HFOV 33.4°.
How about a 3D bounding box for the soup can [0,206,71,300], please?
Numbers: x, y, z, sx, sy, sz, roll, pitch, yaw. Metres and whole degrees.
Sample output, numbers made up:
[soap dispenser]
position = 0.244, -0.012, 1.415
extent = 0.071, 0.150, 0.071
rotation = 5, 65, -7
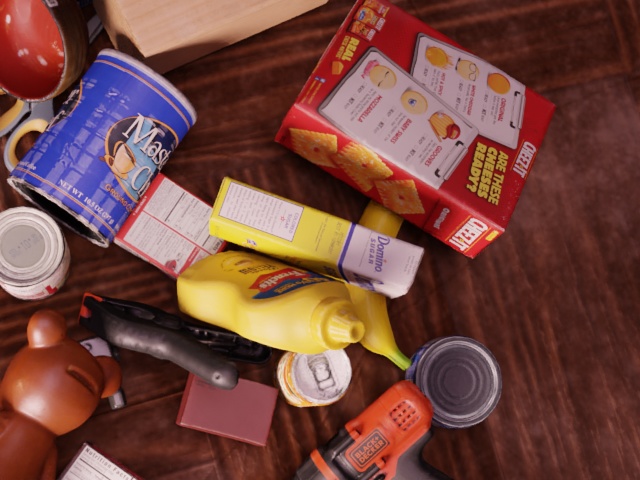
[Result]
[soup can]
position = -0.246, 0.013, 0.900
extent = 0.068, 0.102, 0.068
rotation = 2, 81, -10

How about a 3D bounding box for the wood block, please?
[wood block]
position = -0.091, -0.230, 0.966
extent = 0.205, 0.091, 0.090
rotation = -27, 88, -16

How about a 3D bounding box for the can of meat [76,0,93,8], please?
[can of meat]
position = -0.232, -0.266, 0.956
extent = 0.057, 0.084, 0.102
rotation = -29, 88, -13

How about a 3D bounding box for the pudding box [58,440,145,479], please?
[pudding box]
position = -0.196, 0.241, 0.906
extent = 0.090, 0.039, 0.113
rotation = 36, 75, -2

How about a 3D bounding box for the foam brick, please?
[foam brick]
position = -0.081, 0.146, 0.935
extent = 0.078, 0.051, 0.053
rotation = 17, 78, -8

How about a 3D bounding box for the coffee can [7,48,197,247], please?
[coffee can]
position = -0.187, -0.079, 0.925
extent = 0.103, 0.103, 0.140
rotation = 34, 77, -4

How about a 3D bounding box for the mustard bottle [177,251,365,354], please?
[mustard bottle]
position = -0.031, 0.054, 0.882
extent = 0.096, 0.192, 0.058
rotation = -11, 106, -37

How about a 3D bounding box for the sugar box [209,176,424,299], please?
[sugar box]
position = -0.006, 0.001, 0.913
extent = 0.176, 0.093, 0.048
rotation = 22, 81, -2

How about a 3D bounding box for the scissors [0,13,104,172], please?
[scissors]
position = -0.233, -0.135, 0.969
extent = 0.201, 0.016, 0.096
rotation = -37, 87, -13

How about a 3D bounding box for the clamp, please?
[clamp]
position = -0.128, 0.085, 0.905
extent = 0.171, 0.120, 0.039
rotation = 14, 93, 2

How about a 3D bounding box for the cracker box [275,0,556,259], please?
[cracker box]
position = 0.090, -0.107, 0.978
extent = 0.213, 0.072, 0.164
rotation = 31, 58, -4

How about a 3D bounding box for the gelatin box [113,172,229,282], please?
[gelatin box]
position = -0.129, -0.006, 0.962
extent = 0.089, 0.030, 0.073
rotation = 33, 76, -5

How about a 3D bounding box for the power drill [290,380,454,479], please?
[power drill]
position = 0.067, 0.245, 0.936
extent = 0.184, 0.057, 0.187
rotation = -42, 94, 1

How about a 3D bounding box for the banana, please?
[banana]
position = 0.058, 0.019, 0.991
extent = 0.069, 0.037, 0.198
rotation = 11, 80, -28

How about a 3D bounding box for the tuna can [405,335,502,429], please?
[tuna can]
position = 0.123, 0.131, 0.984
extent = 0.086, 0.034, 0.086
rotation = 2, 81, -10
